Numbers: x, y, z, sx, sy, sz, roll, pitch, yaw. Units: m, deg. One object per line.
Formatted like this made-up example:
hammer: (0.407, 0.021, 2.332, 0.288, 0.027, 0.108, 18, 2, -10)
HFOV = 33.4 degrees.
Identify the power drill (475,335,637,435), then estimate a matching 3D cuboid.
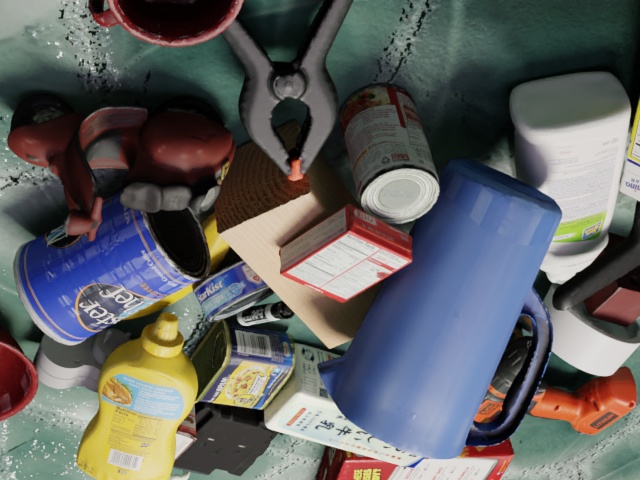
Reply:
power drill: (0.263, 0.168, 1.223, 0.187, 0.057, 0.185, 11, 148, -17)

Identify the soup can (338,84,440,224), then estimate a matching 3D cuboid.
soup can: (0.057, -0.072, 0.892, 0.068, 0.102, 0.068, -7, 139, -6)

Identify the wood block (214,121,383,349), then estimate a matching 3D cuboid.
wood block: (-0.006, 0.001, 0.970, 0.091, 0.090, 0.206, -25, 138, 15)

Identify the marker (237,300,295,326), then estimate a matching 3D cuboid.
marker: (-0.053, 0.071, 1.045, 0.020, 0.020, 0.121, 10, 169, -22)

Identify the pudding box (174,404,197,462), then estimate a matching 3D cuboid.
pudding box: (-0.178, 0.204, 1.162, 0.039, 0.090, 0.114, 19, 130, -29)

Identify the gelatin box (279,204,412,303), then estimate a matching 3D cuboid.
gelatin box: (0.021, 0.012, 0.888, 0.073, 0.030, 0.089, 25, 137, -34)

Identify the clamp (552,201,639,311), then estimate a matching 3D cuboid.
clamp: (0.317, 0.001, 1.012, 0.164, 0.036, 0.210, 13, 105, -25)

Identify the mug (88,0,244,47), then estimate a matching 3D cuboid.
mug: (-0.111, -0.189, 0.738, 0.117, 0.081, 0.093, -29, 136, 19)

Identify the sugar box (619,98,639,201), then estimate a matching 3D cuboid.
sugar box: (0.307, -0.118, 0.905, 0.093, 0.048, 0.176, -41, 145, -26)

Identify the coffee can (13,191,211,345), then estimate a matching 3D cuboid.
coffee can: (-0.182, 0.018, 0.941, 0.140, 0.103, 0.102, -27, 137, 17)

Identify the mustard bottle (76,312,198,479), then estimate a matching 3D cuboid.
mustard bottle: (-0.173, 0.154, 1.049, 0.096, 0.058, 0.192, 18, 115, -6)

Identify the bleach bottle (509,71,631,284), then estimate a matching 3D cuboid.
bleach bottle: (0.225, -0.042, 0.995, 0.102, 0.068, 0.251, -10, 141, 0)

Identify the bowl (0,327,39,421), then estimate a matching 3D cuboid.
bowl: (-0.360, 0.121, 1.054, 0.162, 0.055, 0.162, -6, 139, -6)

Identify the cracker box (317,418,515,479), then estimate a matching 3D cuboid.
cracker box: (0.113, 0.287, 1.335, 0.213, 0.072, 0.164, 2, 137, -13)

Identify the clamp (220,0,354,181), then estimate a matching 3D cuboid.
clamp: (-0.017, -0.132, 0.828, 0.120, 0.039, 0.171, -12, 120, 5)

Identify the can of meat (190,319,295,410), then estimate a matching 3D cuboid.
can of meat: (-0.084, 0.134, 1.129, 0.083, 0.057, 0.102, 13, 134, -27)

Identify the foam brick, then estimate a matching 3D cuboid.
foam brick: (0.299, 0.039, 1.089, 0.052, 0.078, 0.051, 14, 135, -26)

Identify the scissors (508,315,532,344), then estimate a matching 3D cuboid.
scissors: (0.185, 0.074, 1.150, 0.201, 0.016, 0.096, 29, 126, -36)

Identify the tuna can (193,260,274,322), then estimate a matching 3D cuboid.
tuna can: (-0.075, 0.045, 1.015, 0.086, 0.034, 0.086, -27, 172, -4)

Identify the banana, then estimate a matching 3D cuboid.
banana: (-0.149, 0.032, 1.013, 0.198, 0.037, 0.069, -26, 138, 17)

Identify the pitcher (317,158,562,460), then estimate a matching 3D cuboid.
pitcher: (0.121, 0.061, 0.928, 0.149, 0.145, 0.243, 9, 110, -51)
